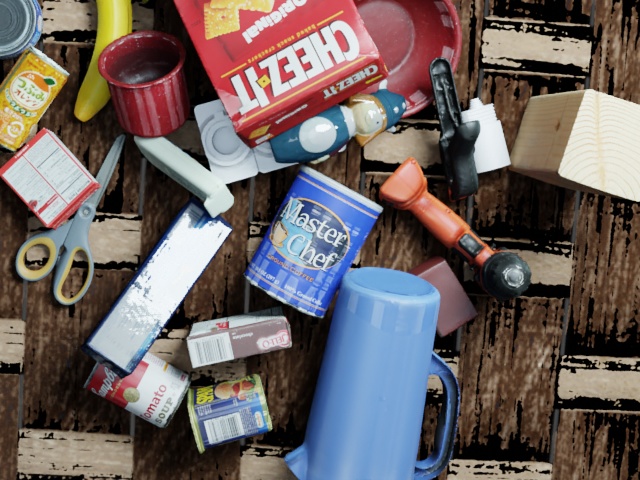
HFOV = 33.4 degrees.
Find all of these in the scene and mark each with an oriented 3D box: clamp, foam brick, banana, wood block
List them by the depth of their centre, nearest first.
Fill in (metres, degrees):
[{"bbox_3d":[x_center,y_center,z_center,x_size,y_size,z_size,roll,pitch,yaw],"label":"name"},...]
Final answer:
[{"bbox_3d":[0.276,-0.101,1.133,0.090,0.206,0.091,17,95,-5],"label":"wood block"},{"bbox_3d":[0.147,-0.114,1.171,0.039,0.171,0.120,-9,57,-1],"label":"clamp"},{"bbox_3d":[-0.240,-0.230,1.174,0.070,0.037,0.198,-1,95,15],"label":"banana"},{"bbox_3d":[0.135,0.063,1.217,0.051,0.053,0.078,-33,98,0],"label":"foam brick"}]

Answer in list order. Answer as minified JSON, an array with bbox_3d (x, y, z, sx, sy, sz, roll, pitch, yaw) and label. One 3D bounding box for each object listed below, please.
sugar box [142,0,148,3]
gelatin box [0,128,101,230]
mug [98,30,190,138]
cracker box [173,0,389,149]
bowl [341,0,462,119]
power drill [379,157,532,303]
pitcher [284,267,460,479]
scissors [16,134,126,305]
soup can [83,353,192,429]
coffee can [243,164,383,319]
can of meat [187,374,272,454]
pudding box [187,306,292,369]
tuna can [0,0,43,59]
[{"bbox_3d":[-0.202,-0.359,1.156,0.093,0.048,0.176,-33,98,0],"label":"sugar box"},{"bbox_3d":[-0.298,-0.067,1.179,0.073,0.030,0.089,-44,83,1],"label":"gelatin box"},{"bbox_3d":[-0.180,-0.173,1.152,0.093,0.081,0.117,12,51,15],"label":"mug"},{"bbox_3d":[-0.051,-0.228,1.085,0.164,0.072,0.214,-27,76,7],"label":"cracker box"},{"bbox_3d":[0.071,-0.215,1.169,0.162,0.055,0.162,-7,115,-15],"label":"bowl"},{"bbox_3d":[0.148,-0.007,1.155,0.187,0.184,0.057,44,90,3],"label":"power drill"},{"bbox_3d":[0.067,0.159,1.166,0.145,0.149,0.243,19,107,30],"label":"pitcher"},{"bbox_3d":[-0.283,-0.028,1.198,0.096,0.016,0.202,11,95,-5],"label":"scissors"},{"bbox_3d":[-0.204,0.159,1.196,0.102,0.068,0.068,29,93,-7],"label":"soup can"},{"bbox_3d":[-0.008,0.001,1.175,0.102,0.103,0.140,28,93,-6],"label":"coffee can"},{"bbox_3d":[-0.101,0.191,1.190,0.084,0.102,0.057,-14,97,-5],"label":"can of meat"},{"bbox_3d":[-0.089,0.106,1.187,0.113,0.090,0.039,-10,95,-2],"label":"pudding box"},{"bbox_3d":[-0.348,-0.241,1.164,0.086,0.034,0.086,0,96,-4],"label":"tuna can"}]
